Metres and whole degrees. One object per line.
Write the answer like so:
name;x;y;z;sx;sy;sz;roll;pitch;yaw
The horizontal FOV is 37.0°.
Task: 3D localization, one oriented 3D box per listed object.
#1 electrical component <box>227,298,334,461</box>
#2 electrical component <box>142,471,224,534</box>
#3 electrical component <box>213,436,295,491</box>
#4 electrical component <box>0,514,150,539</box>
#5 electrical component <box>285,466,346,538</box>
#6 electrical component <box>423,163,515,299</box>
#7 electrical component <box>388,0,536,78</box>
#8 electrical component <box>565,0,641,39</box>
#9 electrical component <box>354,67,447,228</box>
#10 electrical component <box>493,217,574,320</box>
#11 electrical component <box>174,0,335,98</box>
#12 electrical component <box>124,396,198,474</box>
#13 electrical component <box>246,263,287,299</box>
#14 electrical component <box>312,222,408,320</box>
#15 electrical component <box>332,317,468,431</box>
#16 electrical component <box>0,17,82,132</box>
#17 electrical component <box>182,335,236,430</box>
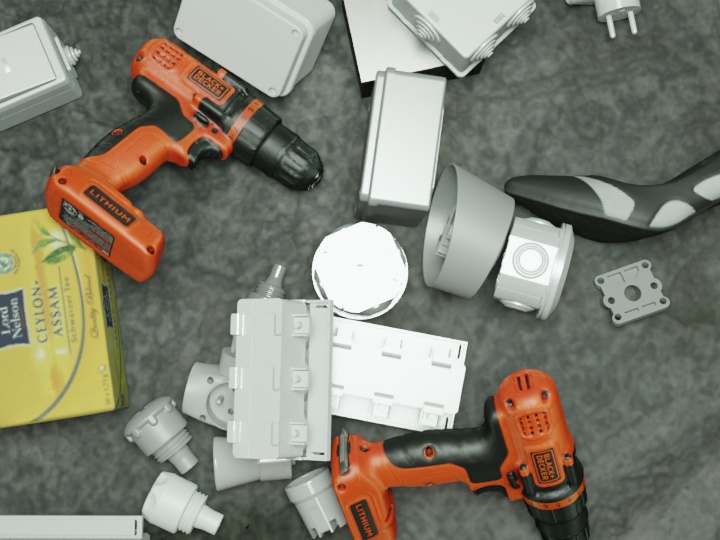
electrical component;-0.063;0.083;0.821;0.079;0.063;0.121;-2;83;28
electrical component;-0.142;0.194;0.873;0.062;0.043;0.043;25;85;1
electrical component;-0.086;0.155;0.879;0.065;0.044;0.044;-4;84;-5
electrical component;-0.232;0.234;0.859;0.121;0.063;0.078;0;85;0
electrical component;-0.034;0.189;0.876;0.040;0.040;0.046;-26;90;-2
electrical component;0.082;-0.029;0.869;0.064;0.099;0.099;24;85;-4
electrical component;0.083;-0.218;0.857;0.100;0.048;0.099;-44;86;-4
electrical component;0.217;-0.236;0.914;0.077;0.043;0.079;-11;85;-1
electrical component;0.032;-0.095;0.869;0.056;0.108;0.108;8;85;-2
electrical component;0.141;-0.003;0.875;0.051;0.080;0.080;16;85;6
electrical component;-0.088;-0.204;0.885;0.113;0.078;0.057;33;41;5
electrical component;-0.158;0.138;0.879;0.048;0.048;0.062;-39;94;-3
electrical component;-0.077;0.025;0.894;0.035;0.035;0.061;20;83;2
electrical component;0.000;0.000;0.888;0.080;0.051;0.080;0;85;0
electrical component;0.022;0.086;0.873;0.121;0.063;0.078;11;85;1
electrical component;-0.281;-0.166;0.899;0.096;0.061;0.061;-24;85;-3
electrical component;-0.099;0.088;0.878;0.077;0.044;0.079;13;100;1
